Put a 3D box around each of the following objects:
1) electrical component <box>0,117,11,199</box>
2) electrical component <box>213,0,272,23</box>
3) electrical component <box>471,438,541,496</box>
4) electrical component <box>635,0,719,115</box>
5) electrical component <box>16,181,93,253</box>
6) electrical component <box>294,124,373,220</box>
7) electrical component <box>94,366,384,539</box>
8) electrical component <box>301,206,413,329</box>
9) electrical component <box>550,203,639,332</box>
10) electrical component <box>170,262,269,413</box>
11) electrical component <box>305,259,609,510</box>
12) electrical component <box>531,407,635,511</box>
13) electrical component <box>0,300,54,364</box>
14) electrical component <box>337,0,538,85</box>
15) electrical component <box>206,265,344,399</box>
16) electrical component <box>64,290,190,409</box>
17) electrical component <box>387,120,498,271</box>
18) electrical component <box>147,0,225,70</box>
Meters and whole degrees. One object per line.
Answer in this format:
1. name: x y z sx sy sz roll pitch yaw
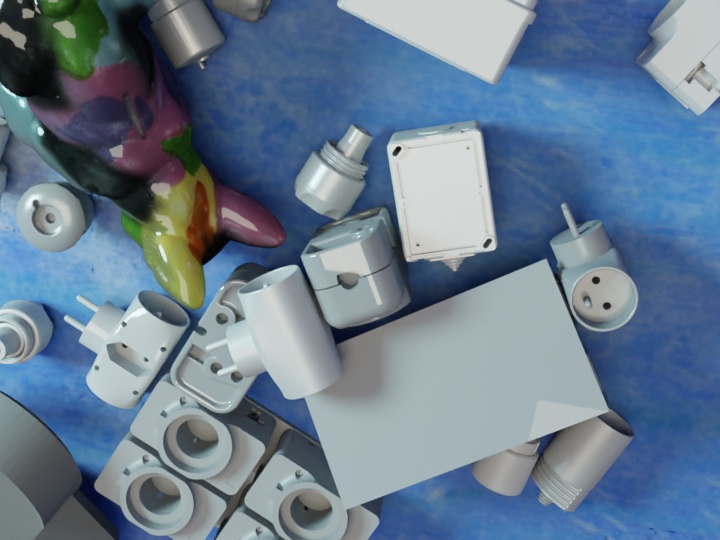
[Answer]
1. electrical component: -0.270 -0.079 0.756 0.045 0.045 0.055 12 107 3
2. electrical component: -0.089 -0.190 0.713 0.061 0.035 0.035 24 106 2
3. electrical component: 0.110 0.125 0.773 0.040 0.040 0.078 22 106 0
4. electrical component: 0.222 -0.152 0.681 0.056 0.050 0.089 40 105 -6
5. electrical component: -0.207 -0.041 0.750 0.048 0.062 0.048 2 105 6
6. electrical component: -0.014 -0.069 0.733 0.043 0.043 0.062 32 105 -3
7. electrical component: -0.088 0.162 0.794 0.186 0.060 0.105 33 106 -3
8. electrical component: 0.000 0.000 0.722 0.054 0.095 0.059 -18 103 10
9. electrical component: 0.151 -0.007 0.714 0.043 0.077 0.079 -23 101 11
10. electrical component: -0.087 0.046 0.762 0.054 0.059 0.095 32 106 -4
11. electrical component: 0.063 0.079 0.737 0.186 0.060 0.105 -23 79 12
12. electrical component: 0.155 0.136 0.770 0.043 0.043 0.081 33 106 -3
13. electrical component: -0.252 0.048 0.779 0.043 0.062 0.043 2 105 6
14. electrical component: 0.050 -0.167 0.666 0.109 0.108 0.056 26 109 -1
15. electrical component: -0.061 0.047 0.704 0.079 0.044 0.077 -21 103 9
16. electrical component: -0.176 0.048 0.781 0.079 0.043 0.077 33 106 -4
17. electrical component: 0.057 -0.048 0.721 0.062 0.061 0.096 -8 104 8
18. electrical component: -0.123 -0.171 0.718 0.040 0.040 0.078 -28 100 12
